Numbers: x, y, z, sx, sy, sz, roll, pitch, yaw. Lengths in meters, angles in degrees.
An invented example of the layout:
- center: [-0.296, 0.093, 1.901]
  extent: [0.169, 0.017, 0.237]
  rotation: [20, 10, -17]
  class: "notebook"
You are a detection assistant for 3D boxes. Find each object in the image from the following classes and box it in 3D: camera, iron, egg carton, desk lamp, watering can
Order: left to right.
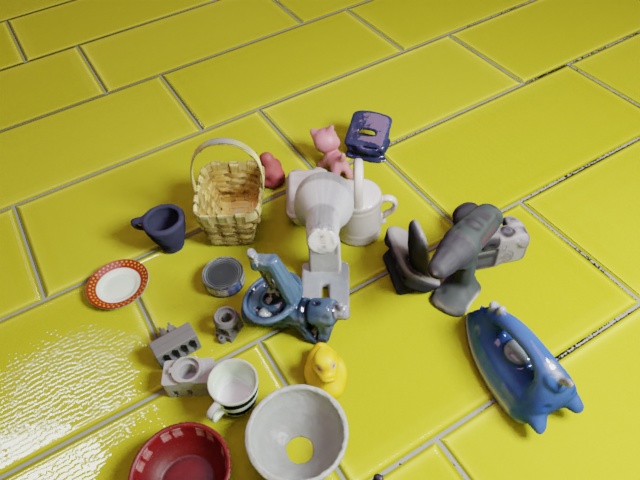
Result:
- center: [-0.024, -0.102, 1.307]
  extent: [0.107, 0.069, 0.150]
  rotation: [-5, 49, 0]
  class: "egg carton"
- center: [0.010, 0.004, 1.116]
  extent: [0.118, 0.214, 0.203]
  rotation: [-2, 49, 3]
  class: "desk lamp"
- center: [0.072, -0.083, 1.200]
  extent: [0.173, 0.194, 0.100]
  rotation: [-16, 50, -9]
  class: "watering can"
- center: [0.342, -0.023, 1.188]
  extent: [0.143, 0.101, 0.136]
  rotation: [-11, 49, -5]
  class: "camera"
- center: [0.335, 0.187, 0.979]
  extent: [0.119, 0.142, 0.257]
  rotation: [-22, 51, -14]
  class: "iron"

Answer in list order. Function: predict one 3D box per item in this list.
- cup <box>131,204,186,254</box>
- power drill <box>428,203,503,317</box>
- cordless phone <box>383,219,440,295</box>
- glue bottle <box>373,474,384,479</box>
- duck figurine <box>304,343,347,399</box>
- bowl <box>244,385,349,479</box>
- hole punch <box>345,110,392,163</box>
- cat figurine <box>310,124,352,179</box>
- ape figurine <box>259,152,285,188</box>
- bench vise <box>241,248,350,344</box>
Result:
- center: [-0.342, -0.016, 1.239]
  extent: [0.117, 0.095, 0.091]
  rotation: [-2, 49, 3]
  class: "cup"
- center: [0.262, 0.045, 1.064]
  extent: [0.075, 0.209, 0.230]
  rotation: [27, 56, 25]
  class: "power drill"
- center: [0.180, 0.007, 1.119]
  extent: [0.094, 0.185, 0.147]
  rotation: [-16, 50, -9]
  class: "cordless phone"
- center: [0.084, 0.371, 0.817]
  extent: [0.037, 0.173, 0.078]
  rotation: [-25, 52, -16]
  class: "glue bottle"
- center: [0.008, 0.220, 1.012]
  extent: [0.077, 0.086, 0.104]
  rotation: [-11, 49, -5]
  class: "duck figurine"
- center: [-0.035, 0.326, 0.931]
  extent: [0.167, 0.075, 0.167]
  rotation: [-2, 49, 3]
  class: "bowl"
- center: [0.121, -0.256, 1.415]
  extent: [0.108, 0.091, 0.101]
  rotation: [13, 51, 15]
  class: "hole punch"
- center: [0.027, -0.217, 1.371]
  extent: [0.067, 0.118, 0.127]
  rotation: [-24, 51, -16]
  class: "cat figurine"
- center: [-0.121, -0.172, 1.360]
  extent: [0.078, 0.092, 0.076]
  rotation: [-35, 55, -24]
  class: "ape figurine"
- center: [-0.052, 0.090, 1.041]
  extent: [0.207, 0.220, 0.121]
  rotation: [-5, 49, 1]
  class: "bench vise"
